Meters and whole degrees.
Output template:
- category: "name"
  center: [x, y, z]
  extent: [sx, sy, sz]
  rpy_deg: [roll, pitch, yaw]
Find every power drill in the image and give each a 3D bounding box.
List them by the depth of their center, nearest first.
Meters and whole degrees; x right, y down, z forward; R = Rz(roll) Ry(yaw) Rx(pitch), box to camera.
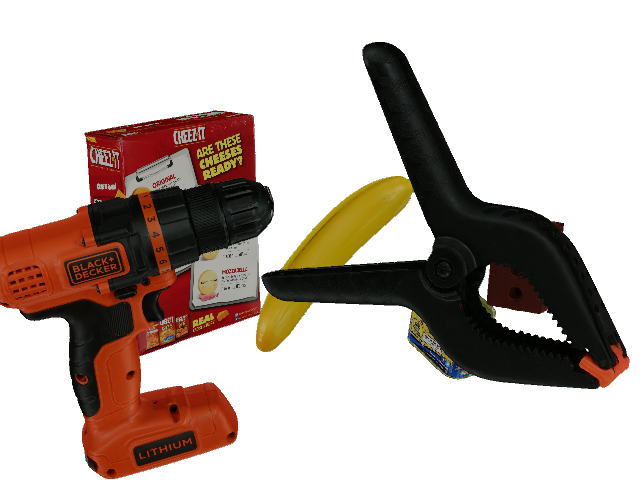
- category: "power drill"
  center: [-0.108, 0.056, 0.702]
  extent: [0.184, 0.187, 0.057]
  rpy_deg: [-14, 28, -8]

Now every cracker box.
- category: "cracker box"
  center: [-0.143, -0.012, 1.060]
  extent: [0.072, 0.214, 0.163]
  rpy_deg: [13, 21, 43]

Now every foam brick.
- category: "foam brick"
  center: [0.186, 0.022, 0.969]
  extent: [0.053, 0.078, 0.051]
  rpy_deg: [9, 16, 26]

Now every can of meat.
- category: "can of meat"
  center: [0.146, 0.097, 1.214]
  extent: [0.057, 0.084, 0.102]
  rpy_deg: [-16, 40, -29]

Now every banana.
- category: "banana"
  center: [0.012, 0.012, 0.866]
  extent: [0.037, 0.198, 0.069]
  rpy_deg: [44, -2, 38]

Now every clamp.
- category: "clamp"
  center: [0.072, 0.001, 0.565]
  extent: [0.210, 0.165, 0.036]
  rpy_deg: [29, 26, 25]
